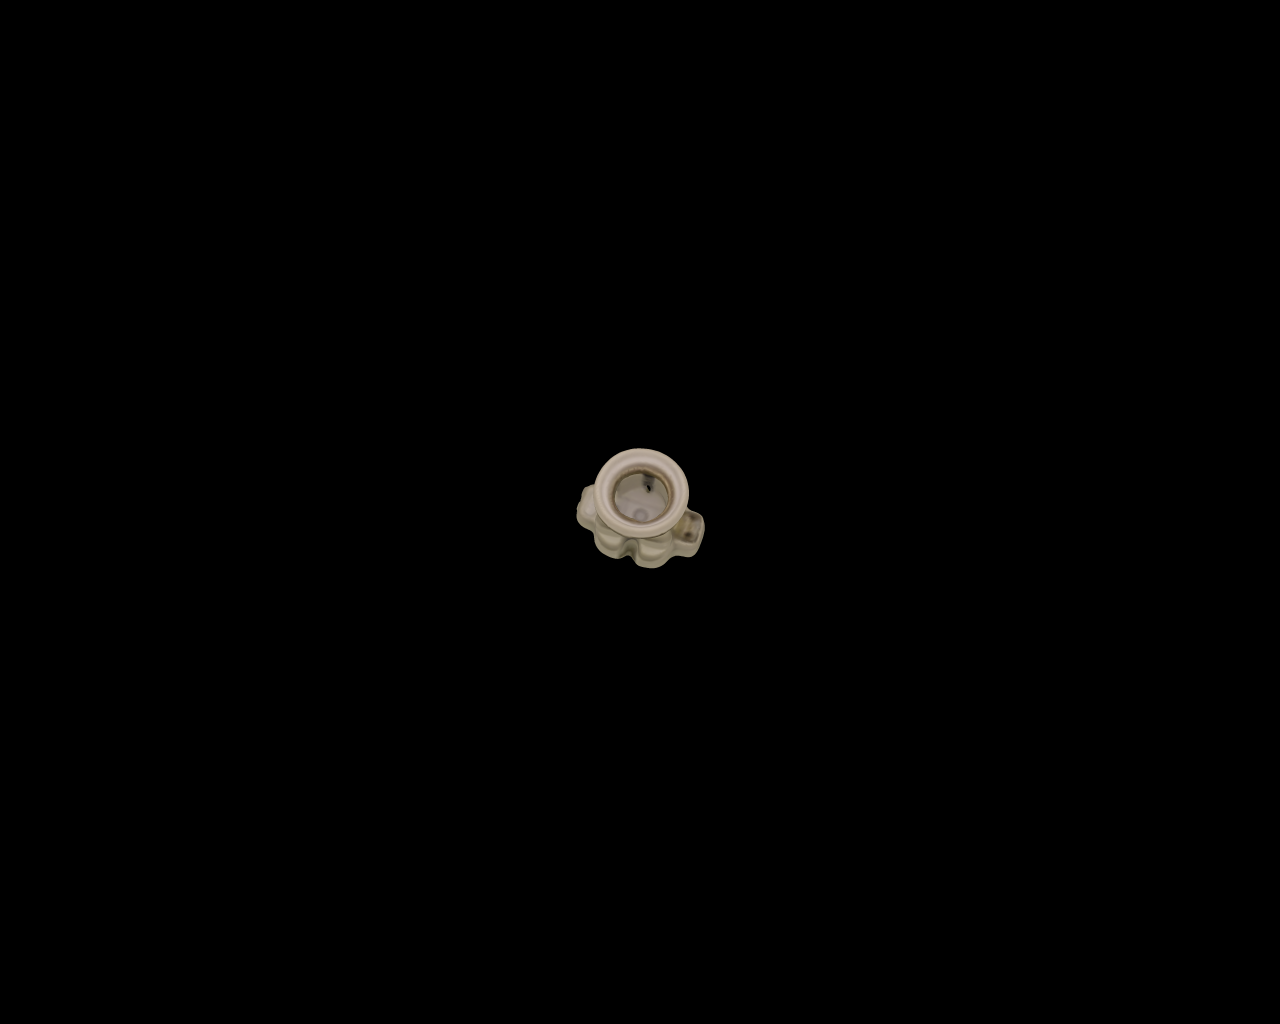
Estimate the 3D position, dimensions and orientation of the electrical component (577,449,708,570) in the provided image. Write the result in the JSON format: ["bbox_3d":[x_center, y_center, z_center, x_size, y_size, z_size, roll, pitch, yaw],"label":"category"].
[{"bbox_3d":[0.001,-0.003,0.650,0.078,0.058,0.057,17,-22,7],"label":"electrical component"}]
